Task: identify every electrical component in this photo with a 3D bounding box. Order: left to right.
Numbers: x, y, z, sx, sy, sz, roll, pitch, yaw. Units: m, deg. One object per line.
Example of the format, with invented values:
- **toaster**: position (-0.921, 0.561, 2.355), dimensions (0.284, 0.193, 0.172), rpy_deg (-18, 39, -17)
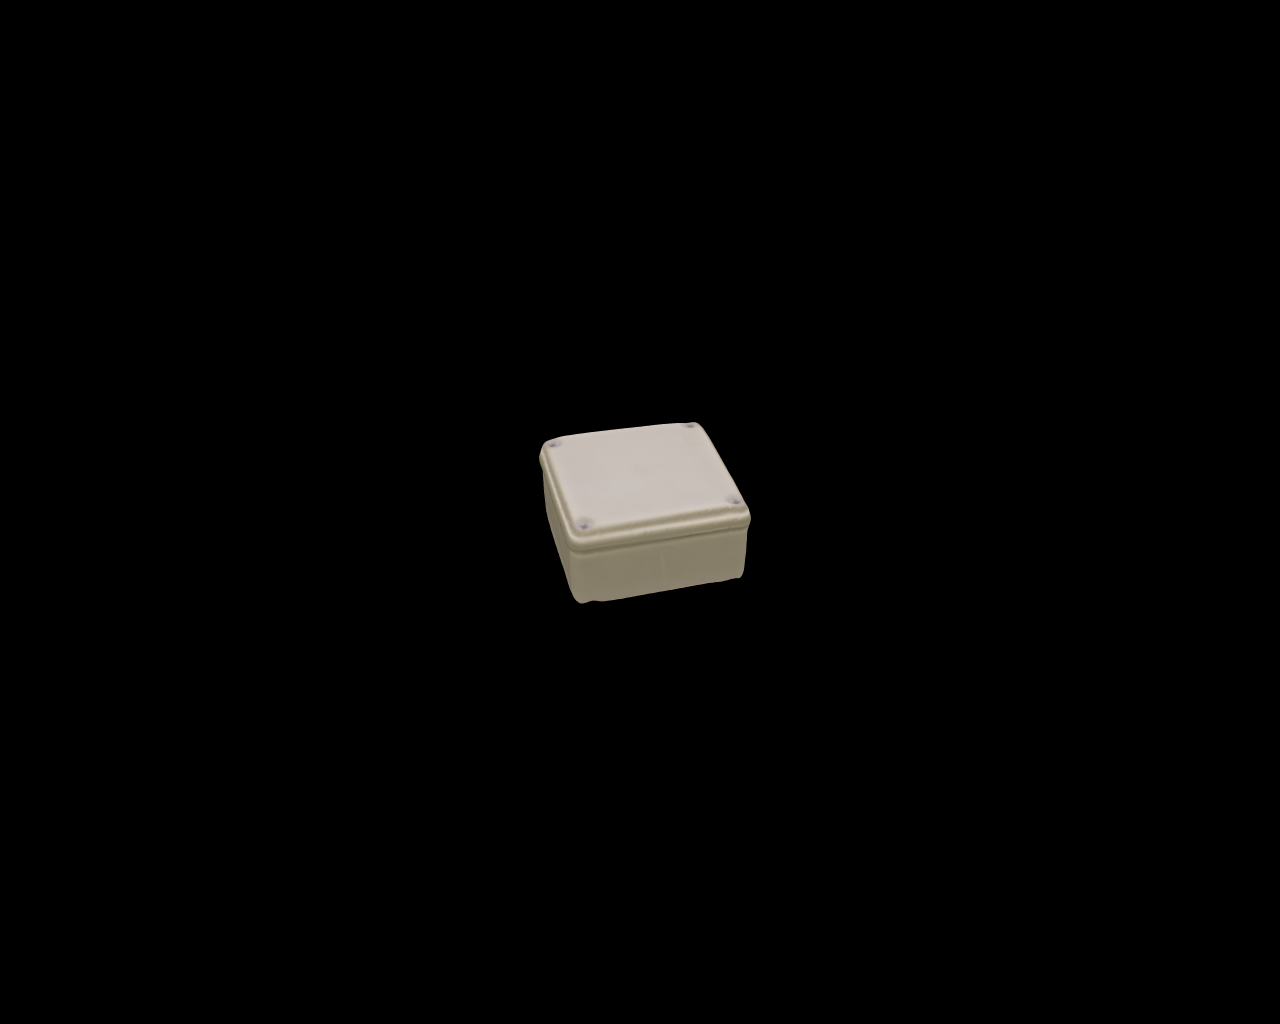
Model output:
- **electrical component**: position (0.001, -0.003, 0.650), dimensions (0.109, 0.056, 0.109), rpy_deg (-8, 36, -11)
